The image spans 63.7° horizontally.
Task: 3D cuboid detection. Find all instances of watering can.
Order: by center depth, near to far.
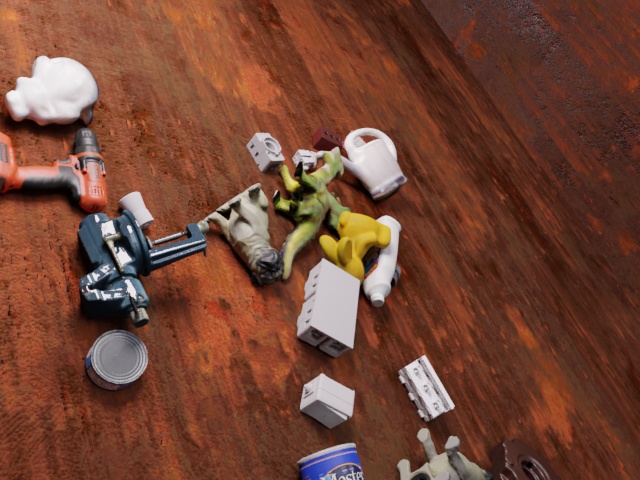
[{"bbox_3d":[0.136,-0.213,1.507,0.352,0.102,0.225,-31,88,-46],"label":"watering can"}]

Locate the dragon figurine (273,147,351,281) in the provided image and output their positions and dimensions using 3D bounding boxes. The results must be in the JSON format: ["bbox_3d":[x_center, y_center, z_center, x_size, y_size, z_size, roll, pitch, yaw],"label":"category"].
[{"bbox_3d":[0.004,-0.064,1.271,0.241,0.121,0.418,24,58,-35],"label":"dragon figurine"}]

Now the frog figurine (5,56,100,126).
[{"bbox_3d":[-0.508,-0.282,0.971,0.161,0.122,0.137,-19,89,-62],"label":"frog figurine"}]
